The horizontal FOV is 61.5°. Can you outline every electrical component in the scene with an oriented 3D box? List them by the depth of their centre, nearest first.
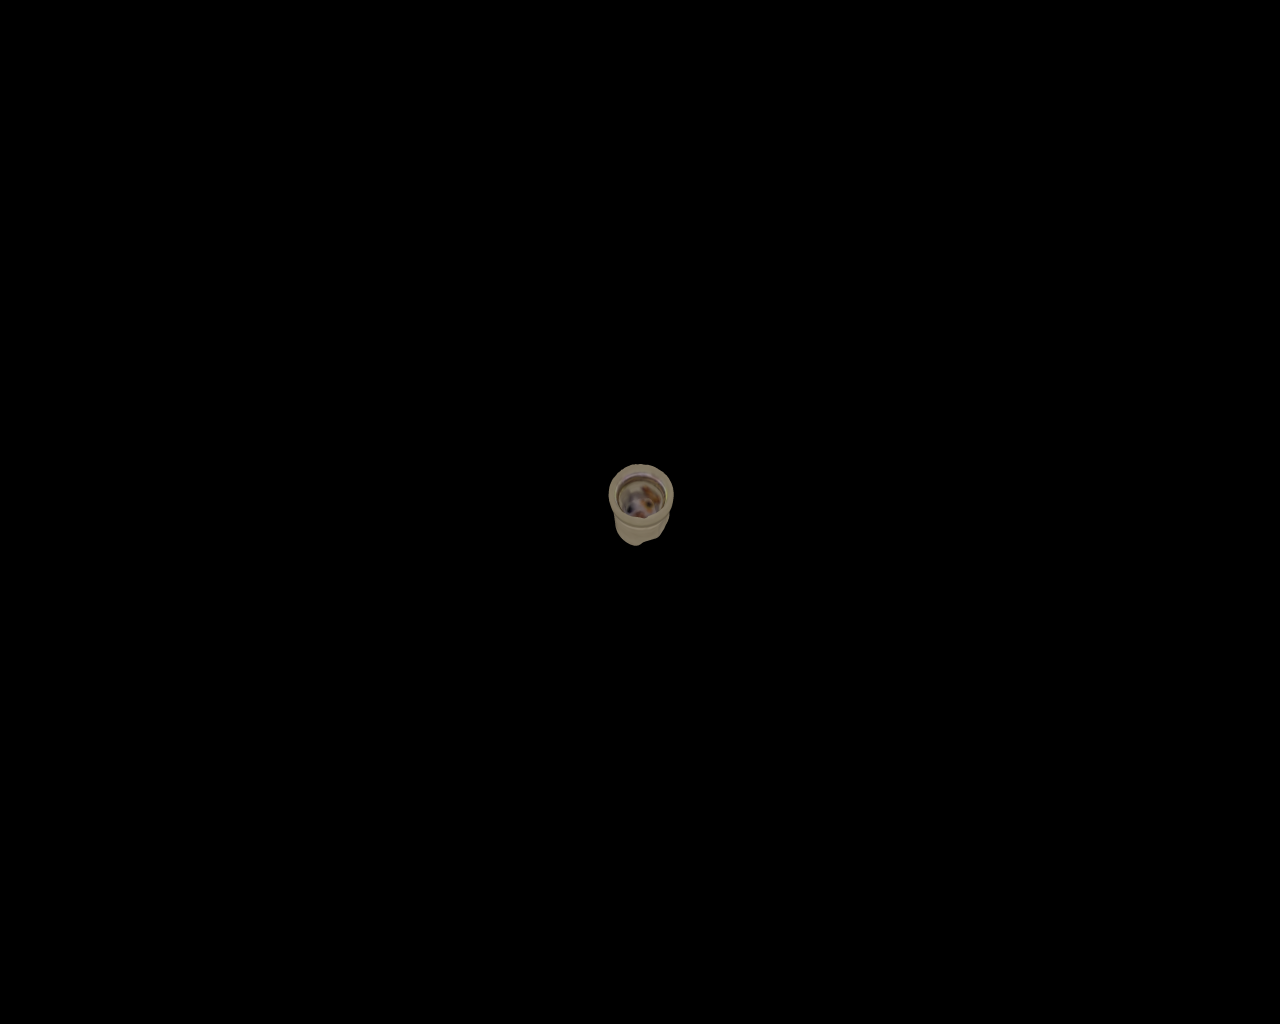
[{"bbox_3d":[0.001,-0.003,0.650,0.040,0.040,0.046,0,-27,0],"label":"electrical component"}]
